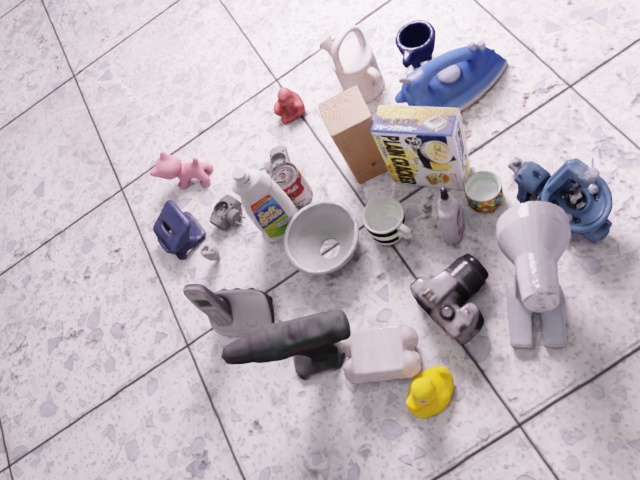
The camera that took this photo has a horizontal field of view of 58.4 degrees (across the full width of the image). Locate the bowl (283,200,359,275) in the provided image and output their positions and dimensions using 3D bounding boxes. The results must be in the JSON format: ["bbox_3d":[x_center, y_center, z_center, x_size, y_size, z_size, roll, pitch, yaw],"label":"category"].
[{"bbox_3d":[0.011,0.004,1.218,0.167,0.075,0.167,-7,66,17],"label":"bowl"}]

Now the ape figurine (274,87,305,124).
[{"bbox_3d":[-0.077,-0.334,1.386,0.077,0.092,0.076,17,75,26],"label":"ape figurine"}]

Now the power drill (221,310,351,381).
[{"bbox_3d":[-0.041,0.203,1.075,0.229,0.209,0.075,-22,62,10],"label":"power drill"}]

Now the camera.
[{"bbox_3d":[0.258,0.099,1.073,0.137,0.101,0.142,-42,61,-1],"label":"camera"}]

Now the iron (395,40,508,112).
[{"bbox_3d":[0.285,-0.362,1.237,0.258,0.142,0.118,-30,61,6],"label":"iron"}]

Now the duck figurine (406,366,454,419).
[{"bbox_3d":[0.194,0.270,1.031,0.077,0.086,0.104,40,85,29],"label":"duck figurine"}]

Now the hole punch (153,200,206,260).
[{"bbox_3d":[-0.341,-0.023,1.350,0.101,0.091,0.108,-44,61,-2],"label":"hole punch"}]

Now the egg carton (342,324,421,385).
[{"bbox_3d":[0.116,0.217,1.092,0.150,0.070,0.107,-12,65,15],"label":"egg carton"}]

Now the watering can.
[{"bbox_3d":[0.069,-0.409,1.306,0.172,0.194,0.101,16,74,25],"label":"watering can"}]

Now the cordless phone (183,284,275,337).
[{"bbox_3d":[-0.184,0.134,1.171,0.147,0.185,0.094,-7,66,17],"label":"cordless phone"}]

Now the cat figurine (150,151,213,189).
[{"bbox_3d":[-0.344,-0.178,1.401,0.127,0.118,0.067,-8,66,17],"label":"cat figurine"}]

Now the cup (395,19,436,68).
[{"bbox_3d":[0.222,-0.430,1.316,0.091,0.095,0.118,15,74,25],"label":"cup"}]

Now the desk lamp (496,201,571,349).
[{"bbox_3d":[0.371,0.064,0.981,0.117,0.214,0.203,-6,66,18],"label":"desk lamp"}]

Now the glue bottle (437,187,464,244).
[{"bbox_3d":[0.247,-0.057,1.102,0.037,0.173,0.078,2,69,21],"label":"glue bottle"}]

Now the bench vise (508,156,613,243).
[{"bbox_3d":[0.422,-0.090,1.025,0.206,0.220,0.121,21,76,26],"label":"bench vise"}]
